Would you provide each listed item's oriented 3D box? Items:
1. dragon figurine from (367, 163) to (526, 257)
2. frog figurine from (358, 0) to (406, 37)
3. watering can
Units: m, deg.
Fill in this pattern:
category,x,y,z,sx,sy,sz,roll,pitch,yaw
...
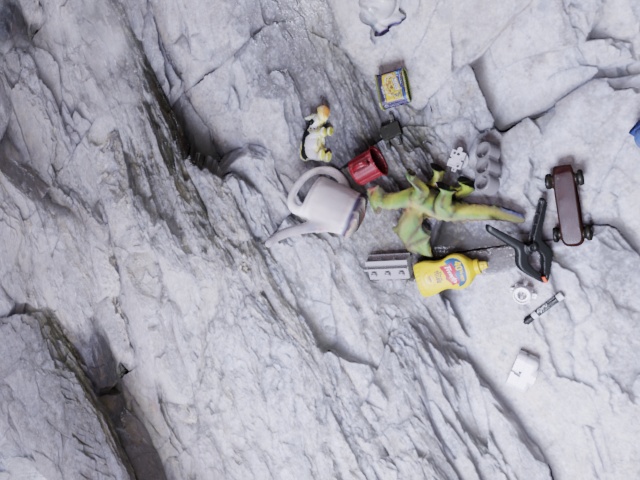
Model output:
category,x,y,z,sx,sy,sz,roll,pitch,yaw
dragon figurine,0.312,-0.062,1.399,0.412,0.238,0.124,30,33,15
frog figurine,0.167,-0.654,1.388,0.138,0.125,0.156,-22,-42,-7
watering can,0.004,-0.073,1.442,0.225,0.355,0.101,23,-36,7
